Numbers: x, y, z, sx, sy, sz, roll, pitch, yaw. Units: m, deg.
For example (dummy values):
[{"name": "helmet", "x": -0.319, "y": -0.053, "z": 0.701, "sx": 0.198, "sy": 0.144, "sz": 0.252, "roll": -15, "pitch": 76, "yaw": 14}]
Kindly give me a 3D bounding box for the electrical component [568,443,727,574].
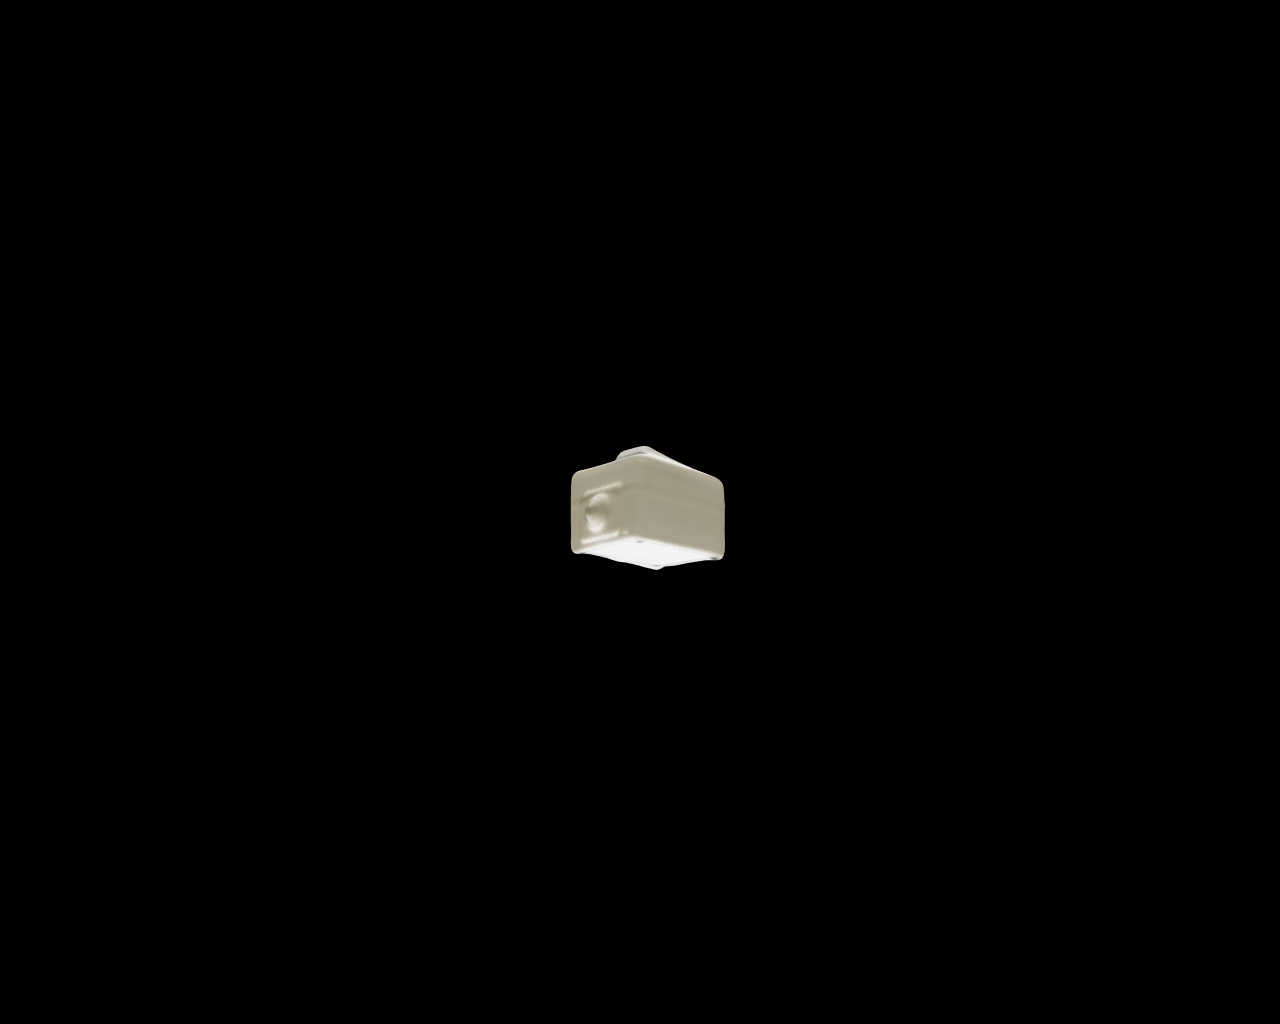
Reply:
[{"name": "electrical component", "x": 0.001, "y": -0.003, "z": 0.650, "sx": 0.061, "sy": 0.061, "sz": 0.096, "roll": -14, "pitch": -20, "yaw": 42}]
